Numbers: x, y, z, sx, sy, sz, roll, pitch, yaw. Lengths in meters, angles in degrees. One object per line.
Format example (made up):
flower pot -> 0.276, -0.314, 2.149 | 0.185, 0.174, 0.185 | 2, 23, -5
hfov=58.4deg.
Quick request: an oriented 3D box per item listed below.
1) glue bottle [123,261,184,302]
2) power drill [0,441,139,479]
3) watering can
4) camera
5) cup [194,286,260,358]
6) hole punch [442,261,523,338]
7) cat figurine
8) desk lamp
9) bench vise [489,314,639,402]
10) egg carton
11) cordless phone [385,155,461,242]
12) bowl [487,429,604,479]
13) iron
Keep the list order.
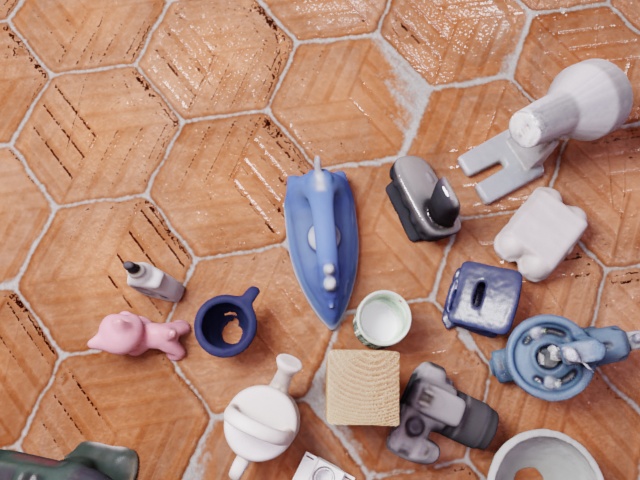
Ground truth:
glue bottle -> -0.255, 0.056, 0.846 | 0.078, 0.173, 0.037 | 15, 75, 4
power drill -> -0.318, 0.318, 0.757 | 0.229, 0.208, 0.075 | 9, 75, 2
watering can -> -0.079, 0.243, 0.788 | 0.101, 0.194, 0.173 | 4, 75, 1
camera -> 0.182, 0.266, 0.834 | 0.136, 0.101, 0.143 | 24, 76, 6
cup -> -0.129, 0.124, 0.870 | 0.091, 0.095, 0.118 | 36, 77, 8
hole punch -> 0.249, 0.092, 0.886 | 0.101, 0.091, 0.109 | 18, 75, 4
cat figurine -> -0.269, 0.140, 0.852 | 0.128, 0.118, 0.067 | 3, 75, 0
desk lamp -> 0.347, -0.167, 0.894 | 0.203, 0.213, 0.118 | -29, 77, -8
bench vise -> 0.361, 0.146, 0.807 | 0.207, 0.220, 0.121 | -28, 77, -8
egg carton -> 0.357, -0.009, 0.926 | 0.107, 0.069, 0.150 | 40, 78, 9
cordless phone -> 0.170, -0.080, 0.883 | 0.094, 0.185, 0.147 | -27, 77, -7
bowl -> 0.315, 0.358, 0.825 | 0.167, 0.075, 0.167 | 0, 75, -1
iron -> 0.008, 0.003, 0.880 | 0.118, 0.141, 0.258 | -7, 75, -2
